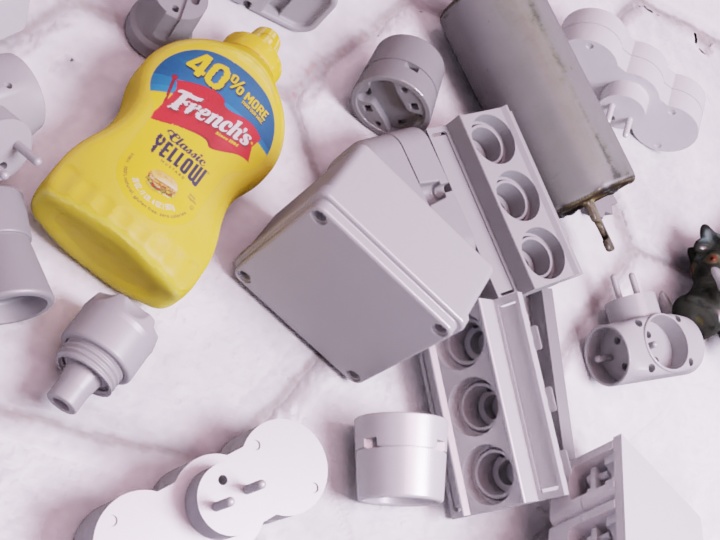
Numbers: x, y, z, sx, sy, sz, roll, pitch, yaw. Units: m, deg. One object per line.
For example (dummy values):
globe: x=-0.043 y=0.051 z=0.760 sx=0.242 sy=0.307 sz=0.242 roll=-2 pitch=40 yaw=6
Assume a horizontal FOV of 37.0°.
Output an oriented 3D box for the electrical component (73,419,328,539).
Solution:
electrical component: x=-0.072 y=0.119 z=0.546 sx=0.138 sy=0.074 sz=0.052 roll=-24 pitch=84 yaw=-36

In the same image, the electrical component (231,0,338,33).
electrical component: x=-0.058 y=-0.207 z=0.699 sx=0.095 sy=0.054 sz=0.059 roll=22 pitch=61 yaw=-23

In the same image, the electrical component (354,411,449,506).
electrical component: x=0.024 y=0.110 z=0.623 sx=0.055 sy=0.055 sz=0.047 roll=12 pitch=69 yaw=-28

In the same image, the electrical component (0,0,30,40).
electrical component: x=-0.215 y=-0.151 z=0.552 sx=0.048 sy=0.099 sz=0.100 roll=46 pitch=53 yaw=7

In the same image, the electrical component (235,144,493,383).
electrical component: x=0.000 y=0.000 z=0.618 sx=0.109 sy=0.109 sz=0.056 roll=43 pitch=52 yaw=-10

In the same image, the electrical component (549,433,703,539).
electrical component: x=0.156 y=0.187 z=0.635 sx=0.089 sy=0.062 sz=0.150 roll=45 pitch=31 yaw=-19

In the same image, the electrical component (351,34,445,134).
electrical component: x=0.027 y=-0.124 z=0.720 sx=0.055 sy=0.055 sz=0.047 roll=34 pitch=53 yaw=-17

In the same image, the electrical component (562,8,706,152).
electrical component: x=0.207 y=-0.135 z=0.837 sx=0.138 sy=0.052 sz=0.073 roll=34 pitch=56 yaw=-17

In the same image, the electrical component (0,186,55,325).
electrical component: x=-0.184 y=-0.010 z=0.549 sx=0.044 sy=0.044 sz=0.065 roll=-5 pitch=69 yaw=-33

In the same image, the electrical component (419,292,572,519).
electrical component: x=0.085 y=0.084 z=0.661 sx=0.063 sy=0.079 sz=0.121 roll=9 pitch=65 yaw=-51

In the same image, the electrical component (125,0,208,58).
electrical component: x=-0.115 y=-0.153 z=0.647 sx=0.040 sy=0.046 sz=0.040 roll=12 pitch=65 yaw=-27

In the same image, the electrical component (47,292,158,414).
electrical component: x=-0.136 y=0.045 z=0.555 sx=0.043 sy=0.043 sz=0.062 roll=40 pitch=56 yaw=-12

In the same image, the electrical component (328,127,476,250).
electrical component: x=0.022 y=-0.036 z=0.681 sx=0.059 sy=0.054 sz=0.095 roll=-20 pitch=82 yaw=-36

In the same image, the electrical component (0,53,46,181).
electrical component: x=-0.196 y=-0.071 z=0.553 sx=0.079 sy=0.043 sz=0.077 roll=37 pitch=48 yaw=26

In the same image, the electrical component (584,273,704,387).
electrical component: x=0.198 y=0.040 z=0.766 sx=0.077 sy=0.044 sz=0.079 roll=-4 pitch=73 yaw=-33

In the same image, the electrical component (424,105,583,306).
electrical component: x=0.088 y=-0.039 z=0.717 sx=0.079 sy=0.063 sz=0.121 roll=-17 pitch=80 yaw=-36
